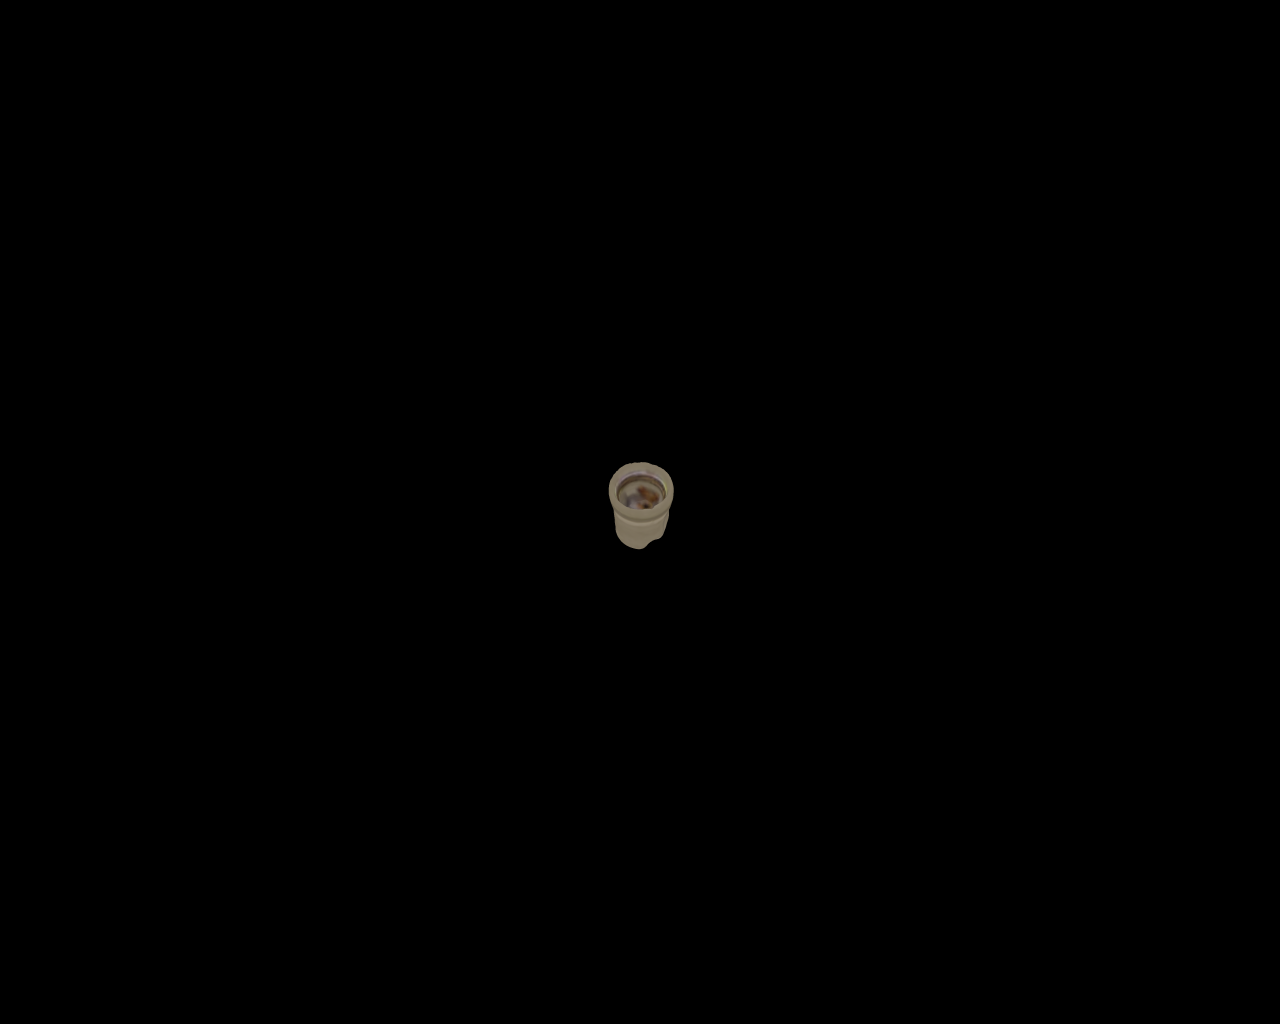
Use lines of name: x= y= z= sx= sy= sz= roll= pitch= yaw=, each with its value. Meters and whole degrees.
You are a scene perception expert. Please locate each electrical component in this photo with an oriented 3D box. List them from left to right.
electrical component: x=0.001 y=-0.003 z=0.650 sx=0.040 sy=0.040 sz=0.046 roll=0 pitch=-37 yaw=0
